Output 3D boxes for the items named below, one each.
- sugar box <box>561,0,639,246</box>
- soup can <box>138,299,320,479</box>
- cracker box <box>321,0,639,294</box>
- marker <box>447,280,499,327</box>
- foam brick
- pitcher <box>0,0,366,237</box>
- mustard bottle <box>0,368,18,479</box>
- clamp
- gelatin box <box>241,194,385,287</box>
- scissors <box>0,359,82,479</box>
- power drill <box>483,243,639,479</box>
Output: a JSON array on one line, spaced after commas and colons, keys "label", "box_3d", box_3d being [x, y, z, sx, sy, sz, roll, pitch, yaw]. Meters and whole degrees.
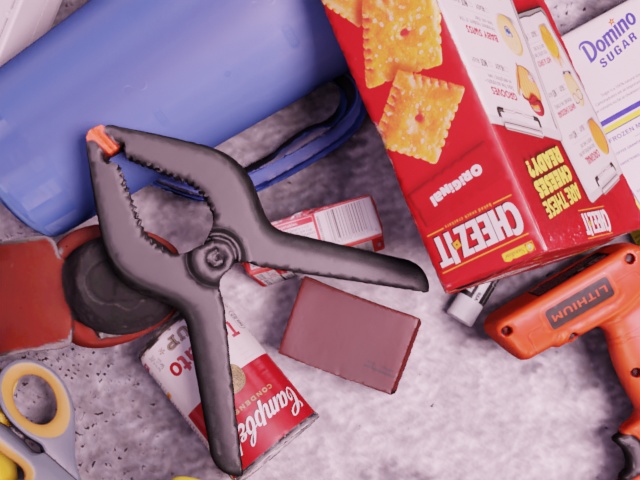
[{"label": "sugar box", "box_3d": [0.219, -0.064, 0.683, 0.093, 0.048, 0.176, -28, 77, 0]}, {"label": "soup can", "box_3d": [-0.058, 0.093, 0.673, 0.068, 0.068, 0.102, -40, 81, -1]}, {"label": "cracker box", "box_3d": [0.090, -0.086, 0.615, 0.072, 0.163, 0.214, -27, 80, 33]}, {"label": "marker", "box_3d": [0.122, 0.001, 0.695, 0.020, 0.020, 0.121, 32, 86, 8]}, {"label": "foam brick", "box_3d": [0.020, 0.062, 0.679, 0.078, 0.051, 0.053, 21, 86, 8]}, {"label": "pitcher", "box_3d": [-0.096, -0.099, 0.680, 0.243, 0.145, 0.149, -33, 69, 3]}, {"label": "mustard bottle", "box_3d": [-0.250, 0.169, 0.683, 0.096, 0.058, 0.191, 30, 85, 6]}, {"label": "clamp", "box_3d": [-0.063, 0.021, 0.615, 0.210, 0.036, 0.164, 40, 84, -5]}, {"label": "gelatin box", "box_3d": [-0.005, 0.001, 0.678, 0.089, 0.073, 0.030, -17, 81, 3]}, {"label": "scissors", "box_3d": [-0.147, 0.151, 0.680, 0.201, 0.016, 0.096, 34, 59, -18]}, {"label": "power drill", "box_3d": [0.179, 0.111, 0.648, 0.184, 0.057, 0.187, -32, 92, -1]}]
